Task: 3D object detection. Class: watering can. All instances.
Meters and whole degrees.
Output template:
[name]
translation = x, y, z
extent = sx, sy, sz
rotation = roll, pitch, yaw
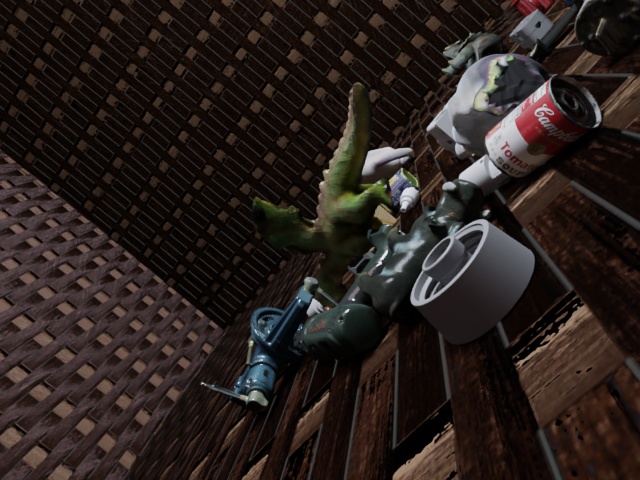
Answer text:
[watering can]
translation = 0.172, -0.224, 1.645
extent = 0.225, 0.104, 0.345
rotation = -17, -3, -9

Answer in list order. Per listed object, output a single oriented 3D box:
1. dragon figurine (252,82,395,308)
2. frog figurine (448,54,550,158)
[dragon figurine]
translation = 0.003, -0.043, 0.845
extent = 0.242, 0.402, 0.125
rotation = -11, 31, 10
[frog figurine]
translation = 0.249, -0.187, 0.737
extent = 0.138, 0.124, 0.158
rotation = -18, -10, -6
